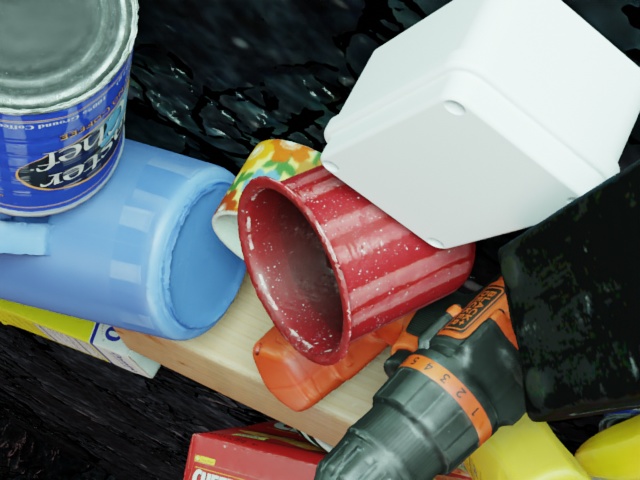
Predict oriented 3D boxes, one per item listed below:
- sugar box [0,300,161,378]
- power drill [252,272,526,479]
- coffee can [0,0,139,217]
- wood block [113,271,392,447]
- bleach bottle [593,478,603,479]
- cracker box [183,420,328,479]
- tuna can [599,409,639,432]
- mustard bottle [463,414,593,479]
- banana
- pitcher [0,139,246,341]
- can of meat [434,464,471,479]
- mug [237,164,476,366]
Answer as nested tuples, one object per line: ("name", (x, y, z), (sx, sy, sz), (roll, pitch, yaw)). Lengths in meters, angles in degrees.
("sugar box", (-0.189, 0.044, 0.883), (0.176, 0.093, 0.048), (12, 153, 34))
("power drill", (0.037, 0.067, 0.560), (0.057, 0.184, 0.188), (58, 158, -18))
("coffee can", (-0.145, -0.081, 0.528), (0.103, 0.102, 0.140), (29, 159, -3))
("wood block", (-0.034, 0.068, 0.749), (0.206, 0.090, 0.090), (23, 159, 13))
("bleach bottle", (0.281, 0.194, 0.635), (0.251, 0.068, 0.102), (12, 175, 1))
("cracker box", (-0.001, 0.202, 0.894), (0.164, 0.072, 0.213), (11, 177, 16))
("tuna can", (0.210, 0.111, 0.624), (0.086, 0.033, 0.086), (24, 158, 10))
("mustard bottle", (0.105, 0.116, 0.642), (0.192, 0.058, 0.096), (-119, 6, -60))
("banana", (0.185, 0.076, 0.534), (0.070, 0.037, 0.198), (31, 143, 19))
("pitcher", (-0.175, -0.014, 0.674), (0.243, 0.149, 0.145), (14, 145, 26))
("can of meat", (0.117, 0.169, 0.843), (0.084, 0.057, 0.102), (41, 156, -24))
("mug", (0.017, 0.008, 0.515), (0.093, 0.081, 0.117), (52, 150, 27))
